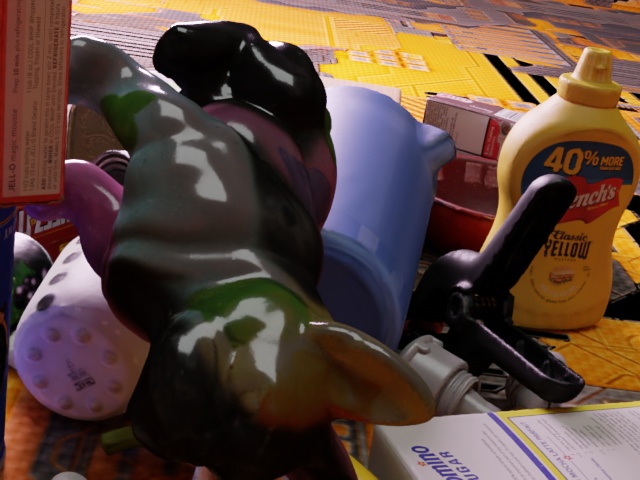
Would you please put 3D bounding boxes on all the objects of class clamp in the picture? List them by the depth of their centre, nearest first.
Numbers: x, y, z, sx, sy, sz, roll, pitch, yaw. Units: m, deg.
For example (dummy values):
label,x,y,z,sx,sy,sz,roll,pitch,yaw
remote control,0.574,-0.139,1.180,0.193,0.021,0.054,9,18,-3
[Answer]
label,x,y,z,sx,sy,sz,roll,pitch,yaw
clamp,0.096,0.030,0.615,0.039,0.120,0.172,15,-11,-25

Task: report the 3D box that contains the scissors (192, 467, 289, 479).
label,x,y,z,sx,sy,sz,roll,pitch,yaw
scissors,-0.010,0.140,0.408,0.202,0.016,0.096,25,50,36

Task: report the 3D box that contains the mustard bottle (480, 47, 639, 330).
label,x,y,z,sx,sy,sz,roll,pitch,yaw
mustard bottle,0.166,-0.035,0.724,0.096,0.192,0.058,4,22,-12

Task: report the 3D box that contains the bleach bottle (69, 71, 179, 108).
label,x,y,z,sx,sy,sz,roll,pitch,yaw
bleach bottle,-0.153,-0.106,0.920,0.250,0.068,0.103,-8,45,-37

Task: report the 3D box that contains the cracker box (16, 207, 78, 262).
label,x,y,z,sx,sy,sz,roll,pitch,yaw
cracker box,-0.285,-0.030,0.687,0.214,0.072,0.163,20,24,23

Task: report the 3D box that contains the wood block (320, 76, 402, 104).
label,x,y,z,sx,sy,sz,roll,pitch,yaw
wood block,0.016,-0.068,0.890,0.091,0.090,0.206,10,21,1

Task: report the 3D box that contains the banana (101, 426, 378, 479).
label,x,y,z,sx,sy,sz,roll,pitch,yaw
banana,-0.010,0.118,0.480,0.198,0.037,0.069,22,51,36

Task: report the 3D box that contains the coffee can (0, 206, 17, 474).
label,x,y,z,sx,sy,sz,roll,pitch,yaw
coffee can,-0.186,0.036,0.463,0.102,0.140,0.103,8,21,-3

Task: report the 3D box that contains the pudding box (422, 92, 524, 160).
label,x,y,z,sx,sy,sz,roll,pitch,yaw
pudding box,0.143,-0.075,0.962,0.114,0.090,0.039,20,25,25

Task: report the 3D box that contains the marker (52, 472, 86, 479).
label,x,y,z,sx,sy,sz,roll,pitch,yaw
marker,-0.109,0.132,0.417,0.020,0.020,0.121,7,21,-5

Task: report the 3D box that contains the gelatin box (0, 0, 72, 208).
label,x,y,z,sx,sy,sz,roll,pitch,yaw
gelatin box,-0.125,-0.067,0.427,0.030,0.089,0.073,-7,27,-31

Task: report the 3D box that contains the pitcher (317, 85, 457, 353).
label,x,y,z,sx,sy,sz,roll,pitch,yaw
pitcher,-0.004,0.001,0.676,0.145,0.149,0.242,25,24,-3

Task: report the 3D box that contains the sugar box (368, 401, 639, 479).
label,x,y,z,sx,sy,sz,roll,pitch,yaw
sugar box,0.119,0.121,0.510,0.176,0.048,0.093,-3,23,-19

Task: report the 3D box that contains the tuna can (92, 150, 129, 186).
label,x,y,z,sx,sy,sz,roll,pitch,yaw
tuna can,-0.122,-0.017,0.706,0.033,0.086,0.086,-9,27,-44

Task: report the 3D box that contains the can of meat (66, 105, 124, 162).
label,x,y,z,sx,sy,sz,roll,pitch,yaw
can of meat,-0.155,-0.067,0.800,0.057,0.102,0.084,7,19,-5

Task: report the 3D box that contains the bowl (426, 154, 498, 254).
label,x,y,z,sx,sy,sz,roll,pitch,yaw
bowl,0.136,-0.019,0.861,0.162,0.055,0.162,8,21,-3
